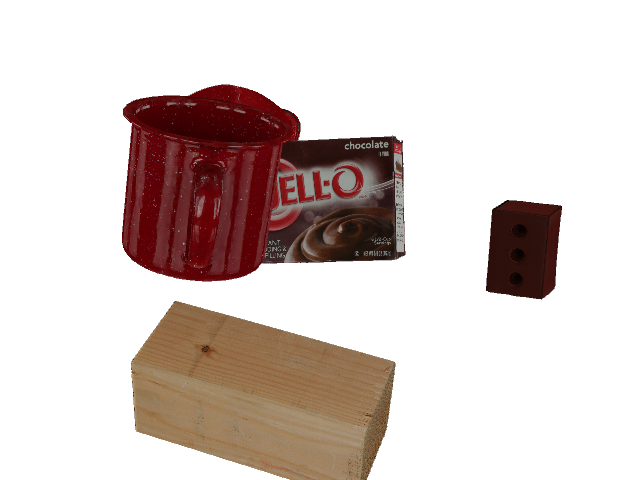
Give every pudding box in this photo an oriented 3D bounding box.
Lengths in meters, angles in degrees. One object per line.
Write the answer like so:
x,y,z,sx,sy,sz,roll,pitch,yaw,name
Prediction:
0.006,-0.029,0.790,0.114,0.090,0.039,-2,1,15,pudding box

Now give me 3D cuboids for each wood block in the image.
-0.049,0.135,0.922,0.206,0.090,0.090,15,39,14,wood block

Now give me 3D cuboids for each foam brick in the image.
0.181,0.007,0.948,0.053,0.078,0.051,8,16,24,foam brick

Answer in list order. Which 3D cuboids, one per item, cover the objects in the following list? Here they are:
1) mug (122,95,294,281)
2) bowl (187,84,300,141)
-0.064,-0.024,0.581,0.093,0.081,0.117,5,21,-12,mug
-0.102,-0.093,0.967,0.162,0.055,0.162,-20,32,13,bowl
